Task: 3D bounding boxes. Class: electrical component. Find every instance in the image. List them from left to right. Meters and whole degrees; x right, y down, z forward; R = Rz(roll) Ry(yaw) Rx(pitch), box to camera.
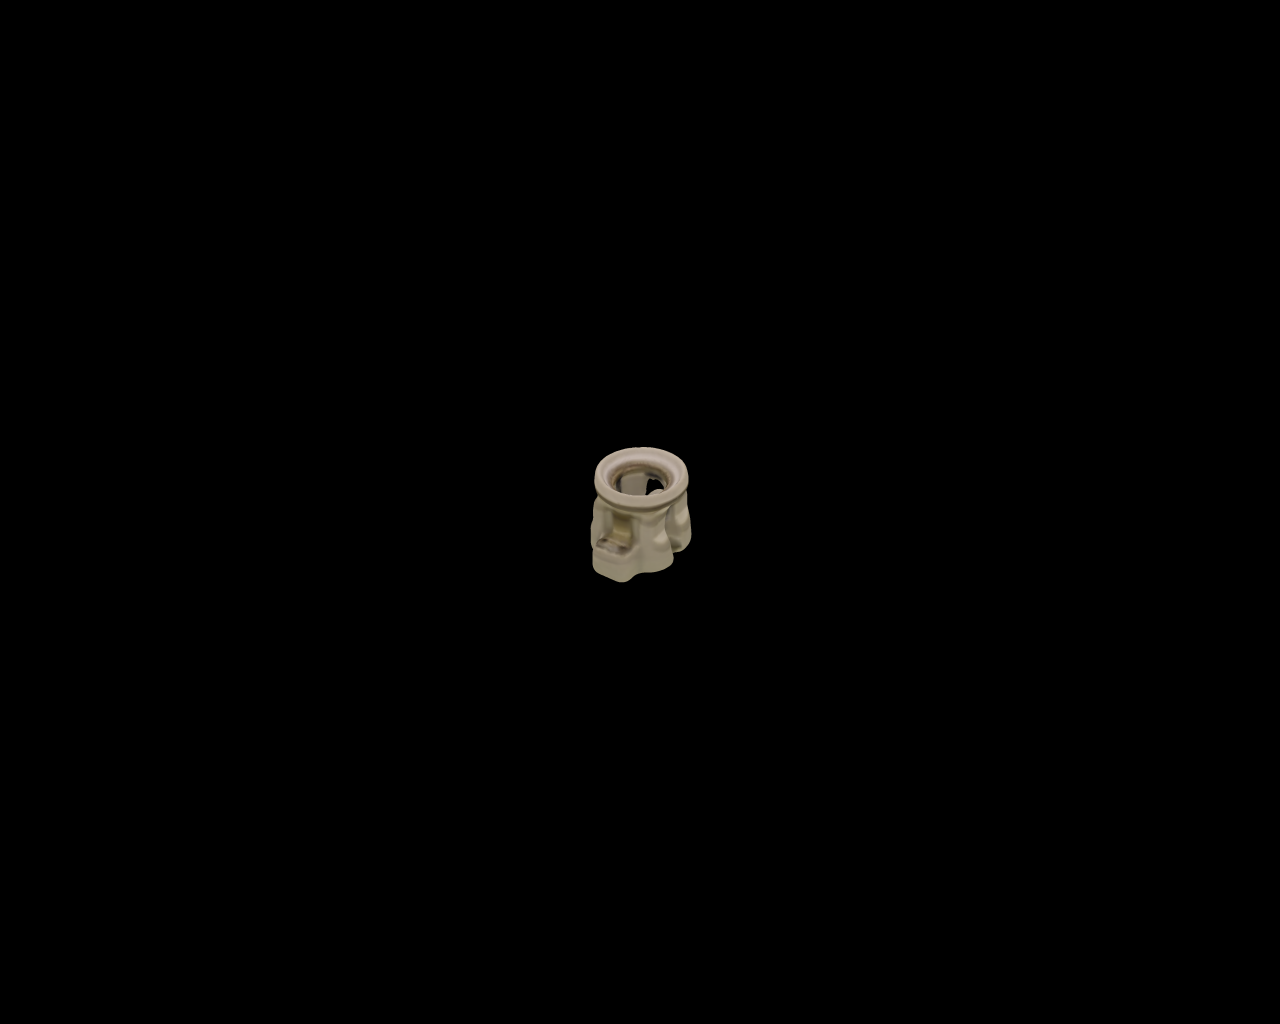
[{"bbox_3d":[0.001,-0.003,0.650,0.058,0.056,0.078,20,41,25],"label":"electrical component"}]
